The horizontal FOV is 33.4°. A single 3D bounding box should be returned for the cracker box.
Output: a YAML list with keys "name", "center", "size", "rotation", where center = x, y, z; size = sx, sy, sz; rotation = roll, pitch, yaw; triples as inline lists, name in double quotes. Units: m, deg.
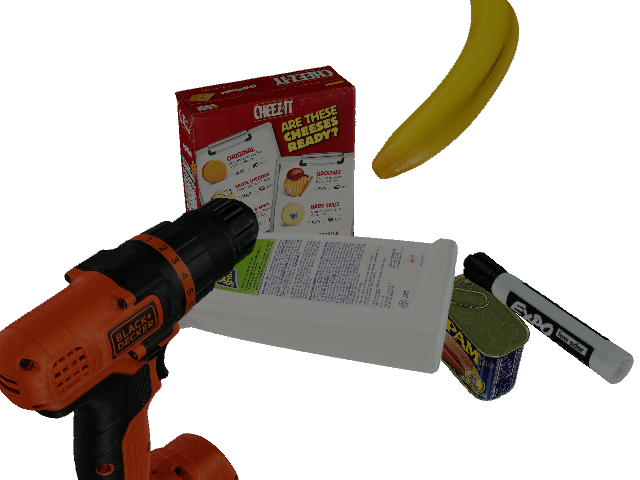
- name: "cracker box"
  center: [-0.052, -0.054, 1.061]
  size: [0.164, 0.214, 0.072]
  rotation: [-13, 33, -18]

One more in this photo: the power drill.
- name: "power drill"
  center: [-0.096, 0.084, 0.619]
  size: [0.057, 0.188, 0.184]
  rotation: [19, 39, 35]

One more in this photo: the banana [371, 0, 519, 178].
- name: "banana"
  center: [0.105, -0.122, 0.804]
  size: [0.070, 0.197, 0.037]
  rotation: [-3, -40, 46]

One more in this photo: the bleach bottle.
- name: "bleach bottle"
  center: [-0.030, 0.031, 0.789]
  size: [0.251, 0.068, 0.102]
  rotation: [8, 42, 9]

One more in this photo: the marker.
- name: "marker"
  center: [0.124, 0.040, 0.604]
  size: [0.020, 0.020, 0.121]
  rotation: [0, 28, -41]

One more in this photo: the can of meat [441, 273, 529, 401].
- name: "can of meat"
  center: [0.155, 0.098, 1.059]
  size: [0.057, 0.084, 0.102]
  rotation: [-25, 52, -20]
